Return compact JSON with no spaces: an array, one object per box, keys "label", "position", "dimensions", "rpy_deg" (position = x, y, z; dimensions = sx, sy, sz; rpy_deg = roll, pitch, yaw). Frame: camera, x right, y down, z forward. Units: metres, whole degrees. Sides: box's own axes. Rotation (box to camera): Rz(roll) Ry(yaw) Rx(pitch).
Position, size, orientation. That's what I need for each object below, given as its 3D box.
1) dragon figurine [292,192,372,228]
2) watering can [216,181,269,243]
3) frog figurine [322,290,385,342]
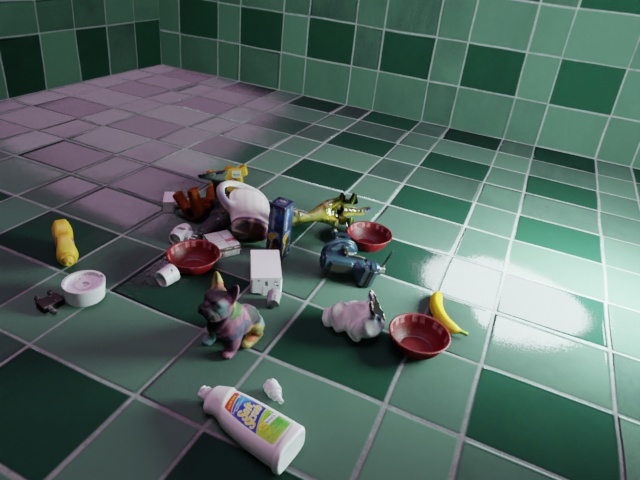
[{"label":"dragon figurine","position":[0.006,-0.091,1.817],"dimensions":[0.242,0.122,0.411],"rpy_deg":[-6,-2,28]},{"label":"watering can","position":[-0.206,-0.088,1.785],"dimensions":[0.345,0.102,0.230],"rpy_deg":[22,42,-36]},{"label":"frog figurine","position":[0.089,0.216,1.380],"dimensions":[0.158,0.120,0.141],"rpy_deg":[-26,36,15]}]
